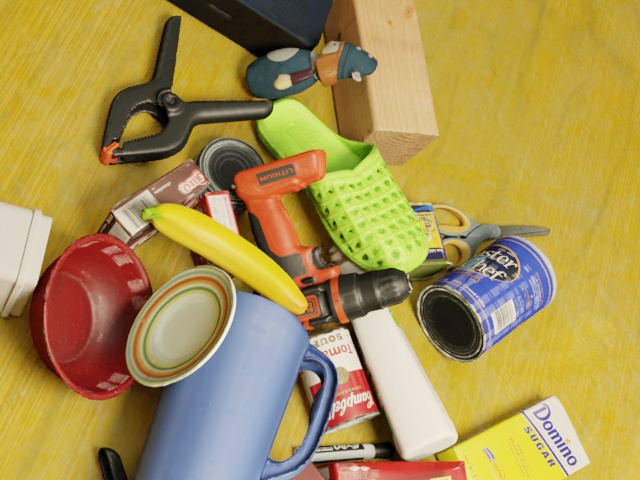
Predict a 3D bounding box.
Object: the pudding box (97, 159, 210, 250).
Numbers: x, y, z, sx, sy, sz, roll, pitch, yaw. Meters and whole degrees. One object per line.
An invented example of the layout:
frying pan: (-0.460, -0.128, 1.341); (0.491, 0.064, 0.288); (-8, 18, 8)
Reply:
pudding box: (-0.178, -0.029, 1.118); (0.113, 0.090, 0.039); (-36, 86, -33)

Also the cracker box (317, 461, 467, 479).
cracker box: (0.081, 0.340, 1.111); (0.164, 0.072, 0.213); (6, 67, -26)

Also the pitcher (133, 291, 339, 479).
pitcher: (-0.091, 0.182, 1.030); (0.145, 0.149, 0.242); (48, 45, -36)

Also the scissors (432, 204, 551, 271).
scissors: (0.213, 0.006, 1.358); (0.201, 0.016, 0.096); (15, 65, -22)

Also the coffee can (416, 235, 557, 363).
coffee can: (0.199, 0.068, 1.271); (0.140, 0.103, 0.103); (-30, 86, -34)

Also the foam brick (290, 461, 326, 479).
foam brick: (-0.029, 0.263, 1.082); (0.052, 0.078, 0.051); (-36, 87, -35)

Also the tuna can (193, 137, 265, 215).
tuna can: (-0.103, -0.073, 1.210); (0.086, 0.034, 0.086); (11, 65, -24)

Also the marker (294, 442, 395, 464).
marker: (0.029, 0.232, 1.161); (0.120, 0.020, 0.020); (2, 68, -28)

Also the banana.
banana: (-0.098, 0.014, 1.073); (0.197, 0.037, 0.069); (31, 24, -20)

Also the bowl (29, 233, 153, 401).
bowl: (-0.231, 0.075, 1.041); (0.161, 0.055, 0.162); (12, 76, -60)

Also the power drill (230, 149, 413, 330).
power drill: (-0.008, 0.001, 1.144); (0.184, 0.057, 0.187); (-15, 87, 10)

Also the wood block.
wood block: (0.072, -0.206, 1.327); (0.090, 0.091, 0.206); (2, 69, -27)

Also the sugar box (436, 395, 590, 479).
sugar box: (0.227, 0.254, 1.243); (0.175, 0.048, 0.093); (-20, 79, -32)

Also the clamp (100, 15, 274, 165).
clamp: (-0.161, -0.146, 1.204); (0.164, 0.036, 0.209); (37, 59, 1)

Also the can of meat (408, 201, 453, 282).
can of meat: (0.098, 0.002, 1.274); (0.101, 0.058, 0.084); (-3, 69, -30)

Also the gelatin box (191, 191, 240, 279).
gelatin box: (-0.114, 0.001, 1.149); (0.030, 0.073, 0.089); (-8, 74, -29)

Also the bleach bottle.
bleach bottle: (0.072, 0.119, 1.197); (0.068, 0.102, 0.251); (-24, 70, 1)

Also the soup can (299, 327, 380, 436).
soup can: (0.016, 0.153, 1.159); (0.068, 0.069, 0.102); (-12, 75, -32)

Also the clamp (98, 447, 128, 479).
clamp: (-0.182, 0.283, 1.015); (0.171, 0.039, 0.120); (40, 61, -13)
